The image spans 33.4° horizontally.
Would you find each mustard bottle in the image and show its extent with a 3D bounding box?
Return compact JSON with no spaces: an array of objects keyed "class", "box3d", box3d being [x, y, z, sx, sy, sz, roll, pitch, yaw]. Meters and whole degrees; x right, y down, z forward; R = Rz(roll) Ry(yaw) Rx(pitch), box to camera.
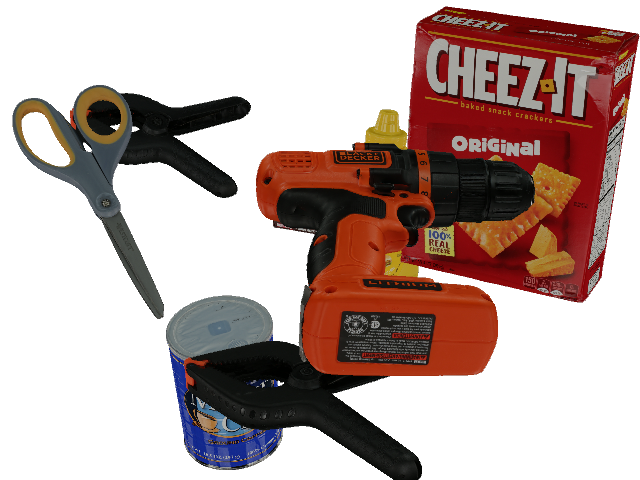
[{"class":"mustard bottle","box3d":[0.059,-0.038,1.079,0.096,0.192,0.058,-2,22,-18]}]

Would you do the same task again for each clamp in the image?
[{"class":"clamp","box3d":[-0.147,-0.108,1.015,0.171,0.120,0.039,18,-44,-1]},{"class":"clamp","box3d":[-0.003,0.113,0.849,0.210,0.036,0.164,9,31,17]}]

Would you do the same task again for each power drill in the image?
[{"class":"power drill","box3d":[0.053,0.004,0.645,0.184,0.057,0.187,0,32,-3]}]

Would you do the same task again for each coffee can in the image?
[{"class":"coffee can","box3d":[-0.093,0.140,1.055,0.103,0.140,0.103,-3,33,2]}]

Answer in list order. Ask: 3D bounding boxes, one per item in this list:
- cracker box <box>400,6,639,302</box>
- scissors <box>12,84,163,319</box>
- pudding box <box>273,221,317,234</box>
[{"class":"cracker box","box3d":[0.156,-0.069,0.870,0.164,0.214,0.072,14,29,24]},{"class":"scissors","box3d":[-0.147,-0.041,0.789,0.096,0.202,0.016,-39,-15,-22]},{"class":"pudding box","box3d":[0.001,-0.042,1.281,0.090,0.039,0.113,9,23,15]}]
